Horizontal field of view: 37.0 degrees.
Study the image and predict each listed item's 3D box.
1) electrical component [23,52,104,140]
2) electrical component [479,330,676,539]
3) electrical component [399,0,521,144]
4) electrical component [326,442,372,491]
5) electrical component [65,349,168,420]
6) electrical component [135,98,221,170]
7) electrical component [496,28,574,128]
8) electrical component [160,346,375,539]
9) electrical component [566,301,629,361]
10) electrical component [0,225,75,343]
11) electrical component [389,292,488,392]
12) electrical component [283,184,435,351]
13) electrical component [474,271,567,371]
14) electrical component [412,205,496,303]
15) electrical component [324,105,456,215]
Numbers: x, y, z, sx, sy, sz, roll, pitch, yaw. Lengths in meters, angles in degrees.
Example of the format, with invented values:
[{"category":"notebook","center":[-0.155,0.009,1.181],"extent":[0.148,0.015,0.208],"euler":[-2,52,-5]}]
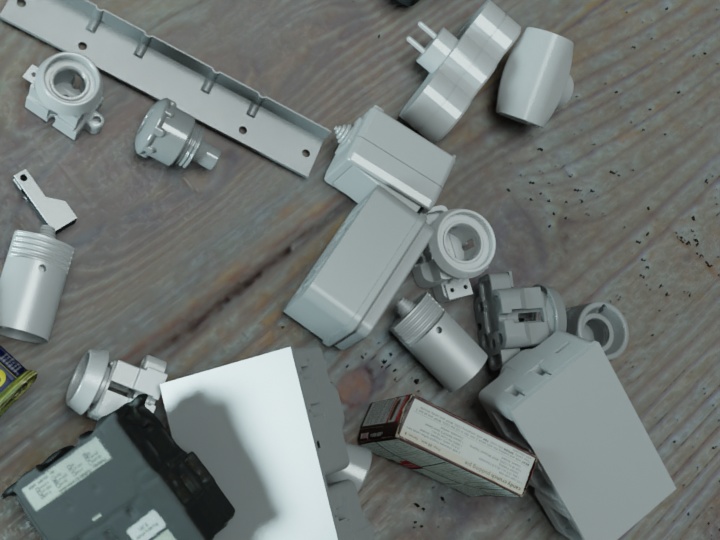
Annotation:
[{"category":"electrical component","center":[-0.216,-0.131,0.793],"extent":[0.066,0.055,0.048],"euler":[35,68,-10]},{"category":"electrical component","center":[0.170,0.134,0.850],"extent":[0.089,0.062,0.150],"euler":[-36,110,-13]},{"category":"electrical component","center":[0.073,-0.181,0.917],"extent":[0.074,0.052,0.138],"euler":[39,67,-9]},{"category":"electrical component","center":[-0.025,0.143,0.808],"extent":[0.055,0.045,0.045],"euler":[29,69,-12]},{"category":"electrical component","center":[-0.175,0.086,0.765],"extent":[0.055,0.048,0.066],"euler":[26,70,-22]},{"category":"electrical component","center":[-0.137,-0.098,0.823],"extent":[0.062,0.048,0.048],"euler":[28,69,-20]},{"category":"electrical component","center":[0.162,-0.164,0.947],"extent":[0.079,0.043,0.077],"euler":[12,100,-51]},{"category":"electrical component","center":[-0.060,0.156,0.753],"extent":[0.105,0.060,0.186],"euler":[-17,82,21]},{"category":"electrical component","center":[0.194,0.055,0.910],"extent":[0.055,0.047,0.055],"euler":[5,76,-20]},{"category":"electrical component","center":[-0.232,0.007,0.762],"extent":[0.043,0.043,0.081],"euler":[17,72,-17]},{"category":"electrical component","center":[0.059,0.054,0.862],"extent":[0.081,0.043,0.043],"euler":[46,67,-5]},{"category":"electrical component","center":[0.000,0.000,0.833],"extent":[0.057,0.078,0.113],"euler":[36,68,-6]},{"category":"electrical component","center":[0.133,0.041,0.885],"extent":[0.057,0.058,0.078],"euler":[-3,79,-18]},{"category":"electrical component","center":[0.075,-0.017,0.877],"extent":[0.058,0.057,0.078],"euler":[-13,83,-23]},{"category":"electrical component","center":[0.016,-0.082,0.867],"extent":[0.096,0.062,0.061],"euler":[31,69,-12]}]
